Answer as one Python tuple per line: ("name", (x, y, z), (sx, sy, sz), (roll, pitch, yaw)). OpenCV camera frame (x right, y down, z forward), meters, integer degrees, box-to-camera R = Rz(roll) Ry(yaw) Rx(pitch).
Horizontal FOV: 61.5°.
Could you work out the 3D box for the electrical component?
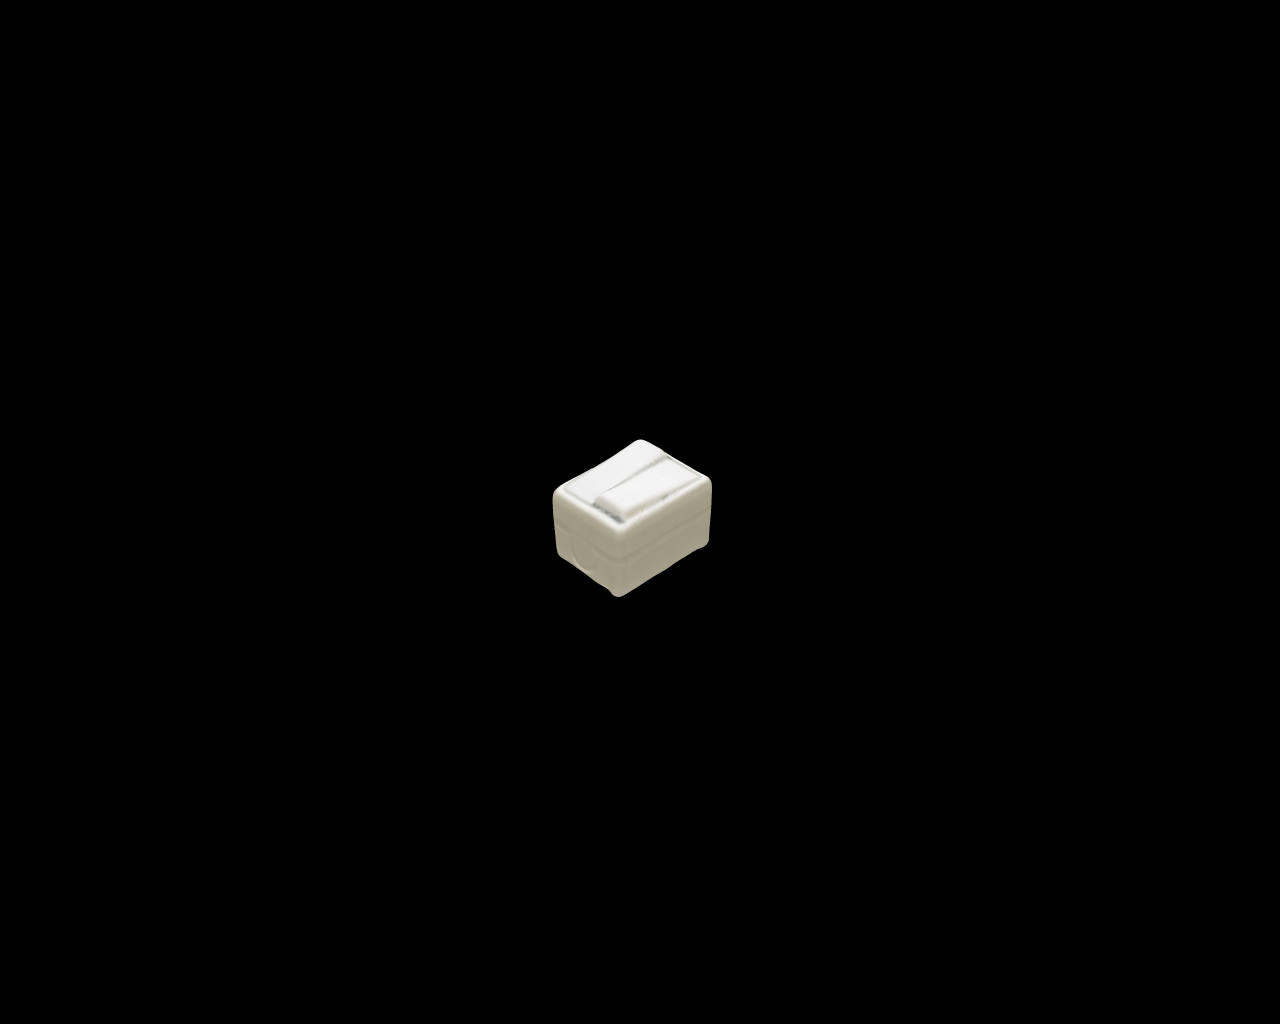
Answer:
("electrical component", (0.001, -0.003, 0.650), (0.096, 0.061, 0.062), (-29, 46, -33))
